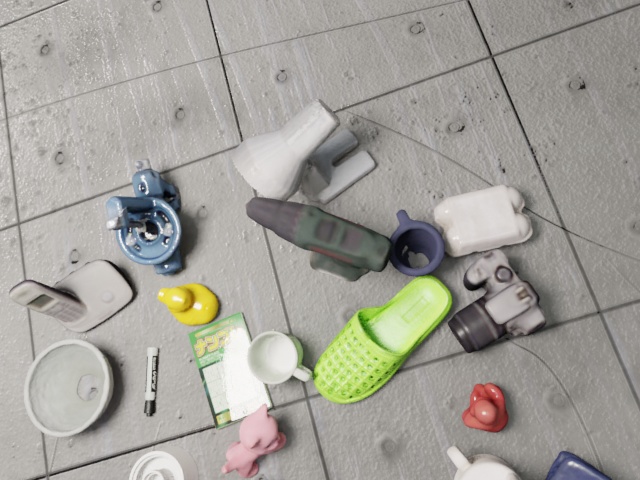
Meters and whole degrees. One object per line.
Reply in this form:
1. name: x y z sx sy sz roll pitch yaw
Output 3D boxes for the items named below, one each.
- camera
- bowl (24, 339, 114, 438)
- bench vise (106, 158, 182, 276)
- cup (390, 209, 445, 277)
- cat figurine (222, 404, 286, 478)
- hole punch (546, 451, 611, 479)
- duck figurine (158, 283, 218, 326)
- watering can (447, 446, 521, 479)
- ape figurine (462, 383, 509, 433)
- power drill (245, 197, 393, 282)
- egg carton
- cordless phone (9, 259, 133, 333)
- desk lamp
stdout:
1. camera: 0.266 0.105 0.908 0.137 0.101 0.143 -33 71 2
2. bowl: -0.435 0.264 1.027 0.167 0.075 0.167 -3 75 11
3. bench vise: -0.325 -0.050 1.010 0.121 0.220 0.207 -31 71 3
4. cup: 0.157 0.012 0.958 0.091 0.095 0.117 -23 72 5
5. cat figurine: -0.109 0.326 0.919 0.067 0.118 0.128 42 87 19
6. hole punch: 0.376 0.374 0.819 0.108 0.091 0.101 31 84 18
7. duck figurine: -0.239 0.110 1.020 0.104 0.086 0.077 15 79 15
8. watering can: 0.245 0.364 0.794 0.172 0.194 0.101 26 82 17
9. ape figurine: 0.253 0.260 0.874 0.078 0.092 0.076 -33 71 2
10. power drill: 0.009 0.003 0.932 0.229 0.209 0.076 17 79 16
11. egg carton: 0.271 -0.033 0.960 0.150 0.069 0.107 -14 73 8
12. cordless phone: -0.437 0.089 1.015 0.147 0.185 0.094 -36 71 1
13. desk lamp: -0.026 -0.143 0.975 0.203 0.214 0.117 -36 71 1
